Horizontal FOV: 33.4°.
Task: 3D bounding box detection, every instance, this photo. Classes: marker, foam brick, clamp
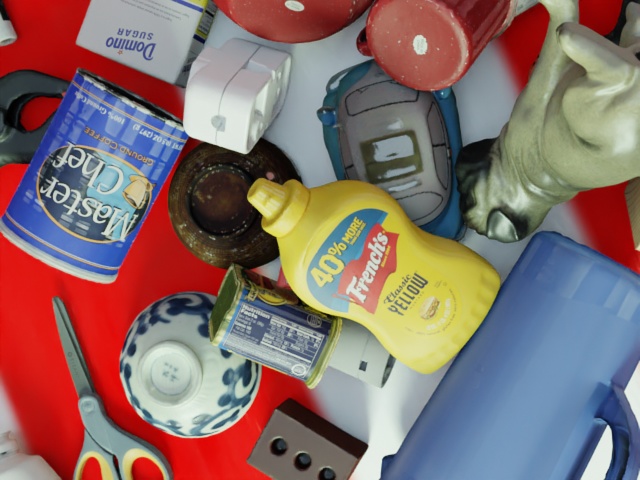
[{"bbox_3d":[-0.288,-0.224,0.907,0.020,0.020,0.121,-23,87,10],"label":"marker"},{"bbox_3d":[-0.009,0.170,0.848,0.078,0.051,0.053,29,96,8],"label":"foam brick"},{"bbox_3d":[-0.276,-0.103,0.898,0.171,0.039,0.120,-28,92,6],"label":"clamp"}]

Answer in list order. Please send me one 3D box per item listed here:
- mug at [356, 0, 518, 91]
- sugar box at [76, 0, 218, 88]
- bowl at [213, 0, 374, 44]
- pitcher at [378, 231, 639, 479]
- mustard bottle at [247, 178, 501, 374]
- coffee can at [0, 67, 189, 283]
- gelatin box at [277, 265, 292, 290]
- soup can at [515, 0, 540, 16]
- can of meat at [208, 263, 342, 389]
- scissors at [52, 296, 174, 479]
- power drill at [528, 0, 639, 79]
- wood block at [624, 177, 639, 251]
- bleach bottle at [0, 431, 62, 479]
[{"bbox_3d":[0.075,-0.160,0.773,0.117,0.081,0.093,-7,124,39],"label":"mug"},{"bbox_3d":[-0.121,-0.222,0.864,0.093,0.048,0.176,24,98,7],"label":"sugar box"},{"bbox_3d":[-0.020,-0.193,0.784,0.162,0.162,0.055,-4,65,10],"label":"bowl"},{"bbox_3d":[0.156,0.124,0.776,0.149,0.145,0.243,29,93,2],"label":"pitcher"},{"bbox_3d":[0.030,0.013,0.759,0.191,0.058,0.096,33,102,-20],"label":"mustard bottle"},{"bbox_3d":[-0.178,-0.051,0.848,0.103,0.102,0.140,29,96,8],"label":"coffee can"},{"bbox_3d":[-0.005,0.001,0.825,0.030,0.089,0.073,14,94,7],"label":"gelatin box"},{"bbox_3d":[0.169,-0.221,0.800,0.102,0.068,0.068,-31,86,10],"label":"soup can"},{"bbox_3d":[-0.037,0.063,0.815,0.084,0.102,0.057,23,96,-11],"label":"can of meat"},{"bbox_3d":[-0.173,0.145,0.896,0.096,0.016,0.202,-3,91,9],"label":"scissors"},{"bbox_3d":[0.270,-0.146,0.769,0.184,0.057,0.188,28,110,1],"label":"power drill"},{"bbox_3d":[0.328,-0.016,0.732,0.206,0.090,0.090,19,122,-1],"label":"wood block"},{"bbox_3d":[-0.236,0.285,0.887,0.102,0.068,0.251,-22,85,8],"label":"bleach bottle"}]
